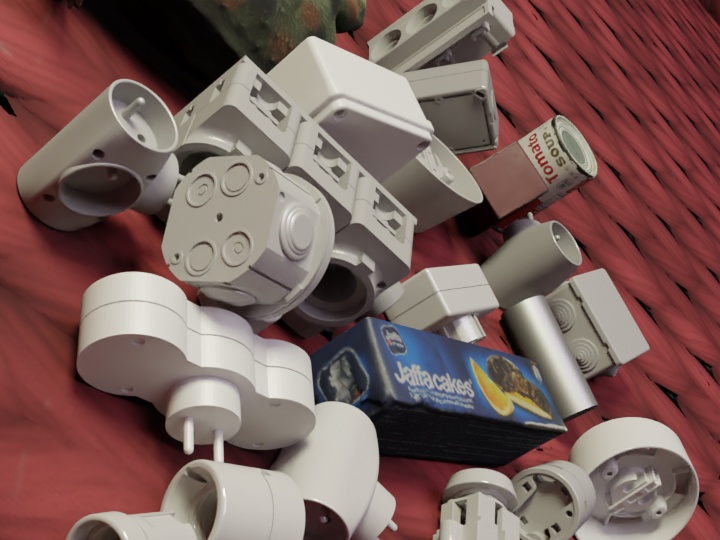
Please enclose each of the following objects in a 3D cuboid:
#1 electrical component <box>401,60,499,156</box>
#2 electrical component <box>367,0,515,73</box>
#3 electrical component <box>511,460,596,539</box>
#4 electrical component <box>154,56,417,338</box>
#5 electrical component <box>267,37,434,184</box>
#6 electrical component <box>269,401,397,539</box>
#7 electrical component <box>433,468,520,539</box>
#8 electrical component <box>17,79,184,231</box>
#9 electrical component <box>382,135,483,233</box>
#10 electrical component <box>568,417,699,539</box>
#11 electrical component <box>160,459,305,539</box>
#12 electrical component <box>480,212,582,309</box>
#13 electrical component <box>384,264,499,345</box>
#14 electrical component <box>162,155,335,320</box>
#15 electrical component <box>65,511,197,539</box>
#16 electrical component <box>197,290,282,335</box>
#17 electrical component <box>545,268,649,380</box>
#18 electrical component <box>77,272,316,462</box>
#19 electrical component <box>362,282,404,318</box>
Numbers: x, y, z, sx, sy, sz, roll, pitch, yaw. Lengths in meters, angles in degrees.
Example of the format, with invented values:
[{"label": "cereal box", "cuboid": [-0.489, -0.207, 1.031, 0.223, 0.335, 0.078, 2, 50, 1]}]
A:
[{"label": "electrical component", "cuboid": [0.067, -0.136, 0.919, 0.061, 0.096, 0.061, -80, 158, -52]}, {"label": "electrical component", "cuboid": [0.073, -0.205, 0.959, 0.063, 0.121, 0.078, 41, 32, -31]}, {"label": "electrical component", "cuboid": [0.135, 0.162, 0.756, 0.047, 0.055, 0.055, -2, 62, -61]}, {"label": "electrical component", "cuboid": [-0.049, -0.036, 0.638, 0.150, 0.089, 0.061, 42, 32, -24]}, {"label": "electrical component", "cuboid": [-0.027, -0.088, 0.706, 0.109, 0.109, 0.056, 11, 49, -52]}, {"label": "electrical component", "cuboid": [-0.008, 0.124, 0.586, 0.079, 0.044, 0.077, 47, 30, -17]}, {"label": "electrical component", "cuboid": [0.075, 0.159, 0.676, 0.066, 0.048, 0.055, 37, 42, -30]}, {"label": "electrical component", "cuboid": [-0.122, -0.052, 0.558, 0.079, 0.077, 0.044, 24, 42, -45]}, {"label": "electrical component", "cuboid": [0.046, -0.080, 0.852, 0.099, 0.064, 0.099, 37, 34, -31]}, {"label": "electrical component", "cuboid": [0.206, 0.164, 0.821, 0.099, 0.099, 0.064, 43, 25, -23]}, {"label": "electrical component", "cuboid": [-0.061, 0.118, 0.504, 0.047, 0.055, 0.055, 24, 42, -39]}, {"label": "electrical component", "cuboid": [0.143, -0.017, 0.922, 0.043, 0.077, 0.079, 35, 35, -32]}, {"label": "electrical component", "cuboid": [0.067, 0.040, 0.781, 0.083, 0.047, 0.075, -5, 65, -58]}, {"label": "electrical component", "cuboid": [-0.058, -0.018, 0.554, 0.051, 0.080, 0.080, 33, 35, -54]}, {"label": "electrical component", "cuboid": [-0.097, 0.122, 0.460, 0.046, 0.040, 0.040, 11, 52, -59]}, {"label": "electrical component", "cuboid": [-0.058, 0.010, 0.607, 0.043, 0.062, 0.043, 37, 34, -31]}, {"label": "electrical component", "cuboid": [0.213, 0.051, 0.988, 0.100, 0.048, 0.099, -10, 70, -59]}, {"label": "electrical component", "cuboid": [-0.078, 0.062, 0.535, 0.138, 0.052, 0.073, 31, 37, -38]}, {"label": "electrical component", "cuboid": [0.000, 0.000, 0.728, 0.065, 0.044, 0.044, 54, 29, -14]}]
